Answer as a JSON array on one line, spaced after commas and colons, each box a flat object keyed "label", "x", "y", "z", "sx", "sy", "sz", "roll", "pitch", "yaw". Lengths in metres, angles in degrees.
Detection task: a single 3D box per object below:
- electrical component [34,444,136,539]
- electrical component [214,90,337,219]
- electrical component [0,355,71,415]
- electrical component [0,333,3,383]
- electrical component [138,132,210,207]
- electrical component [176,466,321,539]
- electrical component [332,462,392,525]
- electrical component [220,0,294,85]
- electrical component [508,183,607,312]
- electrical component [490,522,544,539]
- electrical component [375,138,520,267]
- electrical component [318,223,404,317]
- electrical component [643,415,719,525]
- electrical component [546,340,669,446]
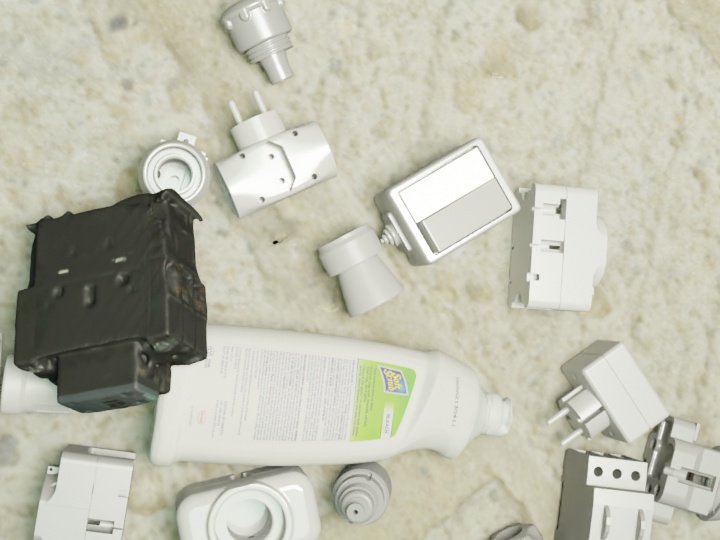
[{"label": "electrical component", "x": -0.188, "y": 0.167, "z": 0.730, "sx": 0.056, "sy": 0.050, "sz": 0.089, "roll": 9, "pitch": 87, "yaw": -9}, {"label": "electrical component", "x": -0.067, "y": -0.087, "z": 0.762, "sx": 0.077, "sy": 0.043, "sz": 0.079, "roll": -25, "pitch": 93, "yaw": -9}, {"label": "electrical component", "x": -0.219, "y": 0.080, "z": 0.734, "sx": 0.046, "sy": 0.040, "sz": 0.040, "roll": 7, "pitch": 87, "yaw": -14}, {"label": "electrical component", "x": -0.294, "y": 0.128, "z": 0.690, "sx": 0.105, "sy": 0.060, "sz": 0.186, "roll": 1, "pitch": 78, "yaw": -8}, {"label": "electrical component", "x": -0.128, "y": -0.064, "z": 0.745, "sx": 0.048, "sy": 0.055, "sz": 0.066, "roll": 17, "pitch": 86, "yaw": -9}, {"label": "electrical component", "x": -0.078, "y": 0.171, "z": 0.744, "sx": 0.095, "sy": 0.059, "sz": 0.053, "roll": -11, "pitch": 90, "yaw": -10}, {"label": "electrical component", "x": 0.001, "y": 0.159, "z": 0.752, "sx": 0.040, "sy": 0.078, "sz": 0.040, "roll": 0, "pitch": 93, "yaw": 5}, {"label": "electrical component", "x": -0.068, "y": -0.163, "z": 0.765, "sx": 0.048, "sy": 0.048, "sz": 0.062, "roll": -26, "pitch": 99, "yaw": -10}, {"label": "electrical component", "x": 0.146, "y": -0.015, "z": 0.793, "sx": 0.056, "sy": 0.050, "sz": 0.089, "roll": 4, "pitch": 88, "yaw": -10}, {"label": "electrical component", "x": 0.121, "y": 0.220, "z": 0.785, "sx": 0.043, "sy": 0.043, "sz": 0.062, "roll": -26, "pitch": 94, "yaw": -10}, {"label": "electrical component", "x": 0.058, "y": -0.045, "z": 0.773, "sx": 0.096, "sy": 0.061, "sz": 0.061, "roll": -31, "pitch": 94, "yaw": -9}, {"label": "electrical component", "x": 0.000, "y": 0.000, "z": 0.770, "sx": 0.045, "sy": 0.045, "sz": 0.055, "roll": -28, "pitch": 93, "yaw": -9}, {"label": "electrical component", "x": 0.246, "y": 0.154, "z": 0.802, "sx": 0.057, "sy": 0.058, "sz": 0.078, "roll": 17, "pitch": 86, "yaw": -6}, {"label": "electrical component", "x": 0.174, "y": 0.100, "z": 0.796, "sx": 0.077, "sy": 0.047, "sz": 0.065, "roll": -34, "pitch": 94, "yaw": -9}]
